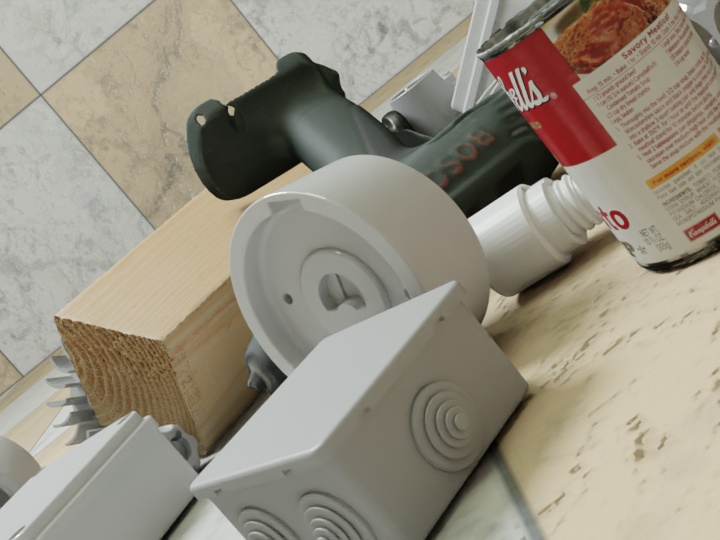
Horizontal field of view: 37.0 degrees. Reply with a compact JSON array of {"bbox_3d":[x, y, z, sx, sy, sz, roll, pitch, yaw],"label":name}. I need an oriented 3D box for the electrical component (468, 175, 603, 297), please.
[{"bbox_3d":[0.080,-0.020,0.467,0.078,0.040,0.040,-34,11,27],"label":"electrical component"}]

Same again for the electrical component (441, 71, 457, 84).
[{"bbox_3d":[0.062,-0.124,0.941,0.061,0.061,0.096,-46,12,-36],"label":"electrical component"}]

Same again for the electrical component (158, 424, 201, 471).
[{"bbox_3d":[-0.121,0.114,0.618,0.061,0.035,0.035,-36,10,34],"label":"electrical component"}]

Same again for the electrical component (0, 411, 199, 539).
[{"bbox_3d":[-0.153,0.139,0.558,0.109,0.056,0.108,-32,12,36],"label":"electrical component"}]

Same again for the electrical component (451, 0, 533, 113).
[{"bbox_3d":[0.115,-0.165,0.788,0.078,0.057,0.113,-50,-22,-48],"label":"electrical component"}]

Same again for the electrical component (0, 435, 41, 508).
[{"bbox_3d":[-0.259,0.165,0.699,0.108,0.108,0.060,-40,16,-2],"label":"electrical component"}]

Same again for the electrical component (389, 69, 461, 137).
[{"bbox_3d":[0.076,-0.127,0.860,0.079,0.077,0.044,-41,10,-15],"label":"electrical component"}]

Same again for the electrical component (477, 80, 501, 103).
[{"bbox_3d":[0.118,-0.099,0.690,0.099,0.064,0.099,-41,21,20],"label":"electrical component"}]

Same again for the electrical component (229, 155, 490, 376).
[{"bbox_3d":[0.004,0.003,0.462,0.108,0.108,0.060,-28,8,48],"label":"electrical component"}]

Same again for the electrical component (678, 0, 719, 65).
[{"bbox_3d":[0.199,-0.128,0.482,0.074,0.052,0.138,-41,10,-10],"label":"electrical component"}]

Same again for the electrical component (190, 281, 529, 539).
[{"bbox_3d":[0.001,0.058,0.378,0.100,0.048,0.099,-27,15,51],"label":"electrical component"}]
